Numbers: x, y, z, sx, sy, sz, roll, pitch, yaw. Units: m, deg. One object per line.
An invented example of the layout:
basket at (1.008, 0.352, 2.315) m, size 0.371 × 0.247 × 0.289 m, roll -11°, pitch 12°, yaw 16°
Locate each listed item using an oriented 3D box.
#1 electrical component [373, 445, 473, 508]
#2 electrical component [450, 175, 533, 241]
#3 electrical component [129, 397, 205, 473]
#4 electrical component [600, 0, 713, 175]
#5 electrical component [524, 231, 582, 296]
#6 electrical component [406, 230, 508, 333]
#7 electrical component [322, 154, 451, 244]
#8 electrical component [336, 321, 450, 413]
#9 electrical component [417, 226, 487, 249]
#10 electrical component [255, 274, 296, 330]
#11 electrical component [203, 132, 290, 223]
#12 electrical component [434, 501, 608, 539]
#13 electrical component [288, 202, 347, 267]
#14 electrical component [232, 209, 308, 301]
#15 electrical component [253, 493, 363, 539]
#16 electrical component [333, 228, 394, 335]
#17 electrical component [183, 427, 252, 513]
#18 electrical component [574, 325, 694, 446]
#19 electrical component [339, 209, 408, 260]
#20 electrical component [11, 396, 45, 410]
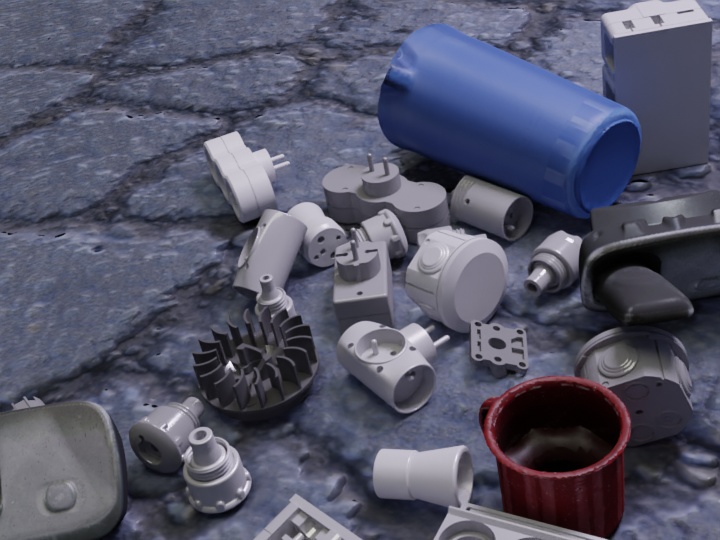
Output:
electrical component at (0.042, 0.144, 0.753) m, size 0.065 × 0.044 × 0.044 m, roll -1°, pitch 36°, yaw 23°
electrical component at (0.118, -0.060, 1.011) m, size 0.043 × 0.043 × 0.081 m, roll -34°, pitch 41°, yaw -29°
electrical component at (-0.145, 0.123, 0.834) m, size 0.048 × 0.048 × 0.062 m, roll 9°, pitch 33°, yaw 26°
electrical component at (0.282, -0.174, 1.028) m, size 0.089 × 0.150 × 0.061 m, roll -9°, pitch 36°, yaw 3°
electrical component at (0.164, -0.002, 0.916) m, size 0.043 × 0.043 × 0.062 m, roll 20°, pitch 47°, yaw 37°
electrical component at (0.082, 0.008, 0.897) m, size 0.080 × 0.080 × 0.051 m, roll -35°, pitch 36°, yaw -29°
electrical component at (0.022, -0.079, 1.038) m, size 0.138 × 0.073 × 0.052 m, roll 18°, pitch 45°, yaw 35°
electrical component at (0.034, 0.067, 0.856) m, size 0.079 × 0.044 × 0.077 m, roll -29°, pitch 39°, yaw -23°
electrical component at (0.083, -0.019, 0.964) m, size 0.062 × 0.043 × 0.043 m, roll -10°, pitch 35°, yaw 1°
electrical component at (-0.074, 0.031, 0.924) m, size 0.035 × 0.061 × 0.035 m, roll -8°, pitch 35°, yaw 6°
electrical component at (-0.111, -0.104, 1.132) m, size 0.074 × 0.052 × 0.138 m, roll -21°, pitch 35°, yaw -12°
electrical component at (0.105, 0.193, 0.645) m, size 0.121 × 0.063 × 0.078 m, roll 9°, pitch 40°, yaw 27°
electrical component at (-0.043, -0.033, 1.019) m, size 0.045 × 0.045 × 0.055 m, roll -25°, pitch 37°, yaw -17°
electrical component at (-0.088, -0.009, 0.988) m, size 0.077 × 0.044 × 0.079 m, roll -69°, pitch 17°, yaw -14°
electrical component at (0.003, 0.210, 0.623) m, size 0.150 × 0.089 × 0.062 m, roll 25°, pitch 57°, yaw 40°
electrical component at (0.000, 0.000, 0.933) m, size 0.047 × 0.075 × 0.083 m, roll -8°, pitch 35°, yaw 6°
electrical component at (-0.108, 0.142, 0.780) m, size 0.048 × 0.062 × 0.048 m, roll -8°, pitch 36°, yaw 6°
electrical component at (0.194, 0.082, 0.761) m, size 0.080 × 0.080 × 0.051 m, roll -6°, pitch 41°, yaw 9°
electrical component at (0.010, -0.025, 0.994) m, size 0.062 × 0.048 × 0.048 m, roll -23°, pitch 36°, yaw -4°
electrical component at (-0.263, 0.127, 0.868) m, size 0.040 × 0.040 × 0.046 m, roll -29°, pitch 32°, yaw -22°
